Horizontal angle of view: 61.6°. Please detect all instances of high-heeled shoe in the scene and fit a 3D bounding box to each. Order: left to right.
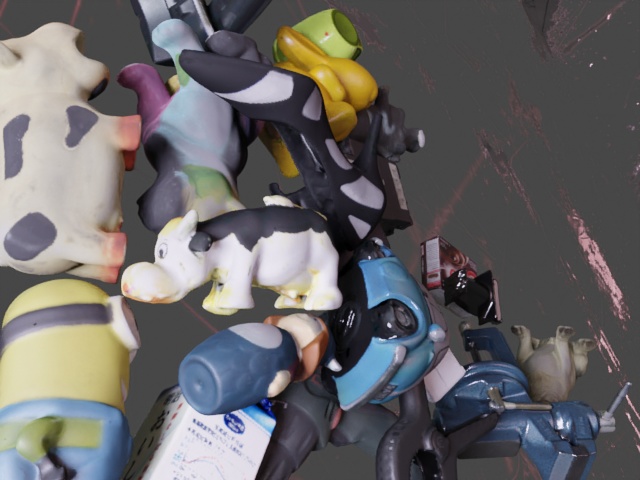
[{"bbox_3d":[-0.028,-0.070,0.488,0.248,0.086,0.145,9,101,-38],"label":"high-heeled shoe"}]

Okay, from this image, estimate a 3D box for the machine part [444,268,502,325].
[{"bbox_3d":[0.227,0.079,0.782,0.138,0.039,0.084,19,67,-45],"label":"machine part"}]

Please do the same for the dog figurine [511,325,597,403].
[{"bbox_3d":[0.380,0.251,0.883,0.172,0.121,0.190,25,66,-34],"label":"dog figurine"}]

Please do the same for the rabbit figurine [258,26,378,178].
[{"bbox_3d":[-0.006,-0.177,0.665,0.173,0.121,0.162,-33,73,-35],"label":"rabbit figurine"}]

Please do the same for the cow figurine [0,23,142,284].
[{"bbox_3d":[-0.201,-0.070,0.400,0.127,0.085,0.195,7,73,-26],"label":"cow figurine"}]

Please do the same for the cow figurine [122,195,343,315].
[{"bbox_3d":[-0.064,0.009,0.414,0.167,0.068,0.098,6,81,-33],"label":"cow figurine"}]

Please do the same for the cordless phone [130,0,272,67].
[{"bbox_3d":[-0.110,-0.269,0.545,0.089,0.184,0.146,-14,80,-47],"label":"cordless phone"}]

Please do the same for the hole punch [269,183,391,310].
[{"bbox_3d":[-0.001,-0.002,0.607,0.116,0.092,0.142,-21,87,-22],"label":"hole punch"}]

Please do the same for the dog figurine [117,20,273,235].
[{"bbox_3d":[-0.098,-0.079,0.516,0.191,0.108,0.219,-13,84,-54],"label":"dog figurine"}]

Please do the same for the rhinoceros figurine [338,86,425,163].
[{"bbox_3d":[0.088,-0.165,0.797,0.190,0.073,0.112,-5,71,-49],"label":"rhinoceros figurine"}]

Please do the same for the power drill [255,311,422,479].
[{"bbox_3d":[0.024,0.196,0.520,0.207,0.086,0.232,40,41,-15],"label":"power drill"}]

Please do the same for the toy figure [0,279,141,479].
[{"bbox_3d":[-0.161,0.104,0.332,0.089,0.082,0.180,33,36,-37],"label":"toy figure"}]

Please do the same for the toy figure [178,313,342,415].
[{"bbox_3d":[-0.033,0.087,0.405,0.064,0.058,0.154,51,30,20],"label":"toy figure"}]

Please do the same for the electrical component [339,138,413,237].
[{"bbox_3d":[0.055,-0.069,0.716,0.134,0.058,0.115,10,60,-45],"label":"electrical component"}]

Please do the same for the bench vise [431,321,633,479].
[{"bbox_3d":[0.242,0.189,0.690,0.241,0.224,0.128,-95,173,-57],"label":"bench vise"}]

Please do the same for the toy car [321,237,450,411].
[{"bbox_3d":[0.063,0.080,0.496,0.103,0.109,0.162,22,35,-22],"label":"toy car"}]
